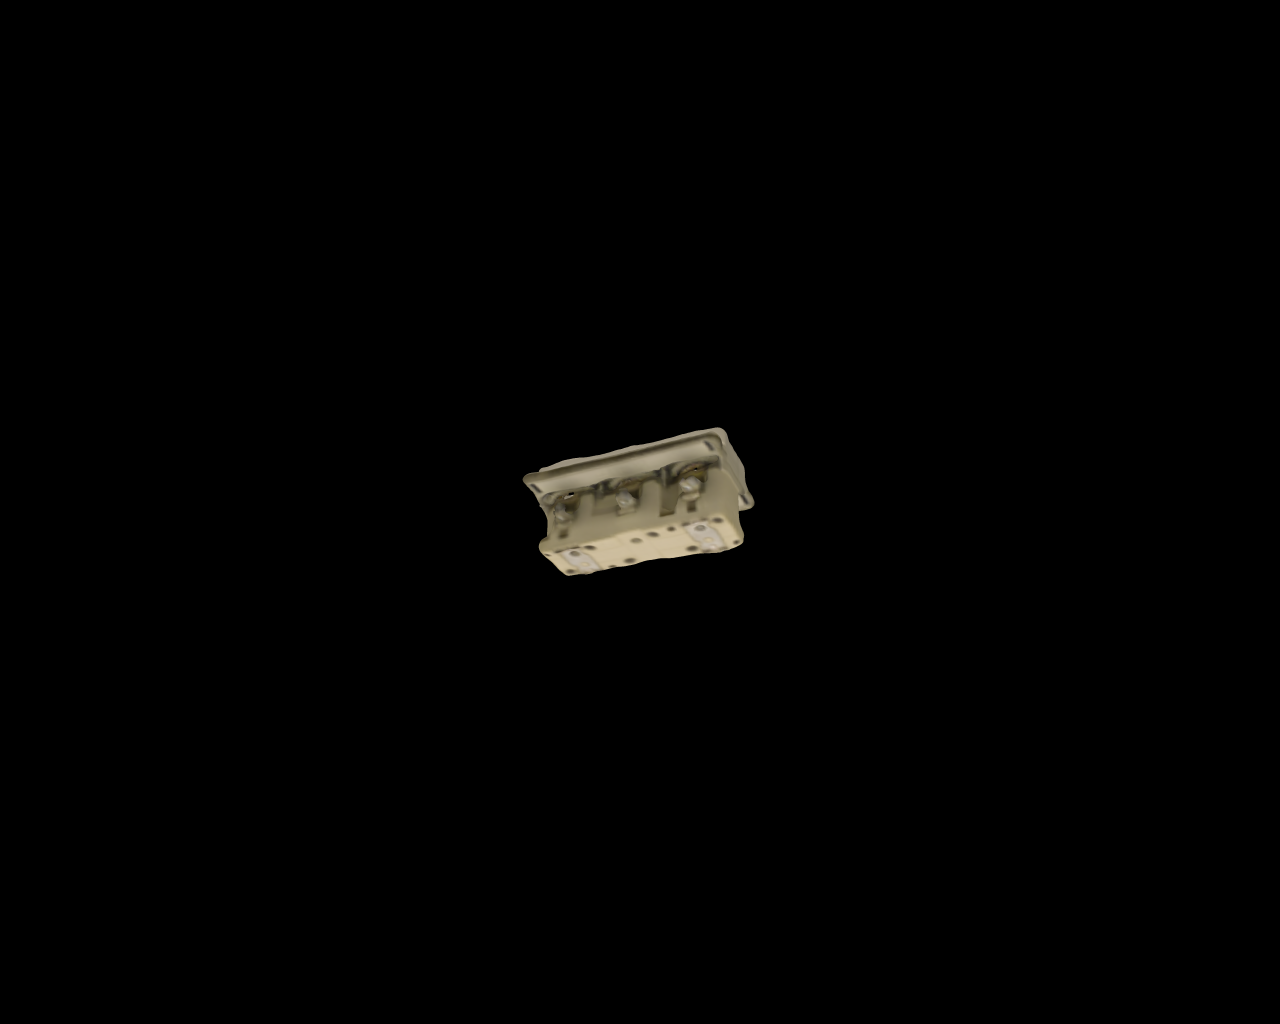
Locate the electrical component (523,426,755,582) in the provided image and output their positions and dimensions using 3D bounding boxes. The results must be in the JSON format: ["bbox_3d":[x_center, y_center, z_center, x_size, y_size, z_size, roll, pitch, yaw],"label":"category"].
[{"bbox_3d":[0.001,-0.003,0.650,0.121,0.063,0.078,-11,-32,18],"label":"electrical component"}]
